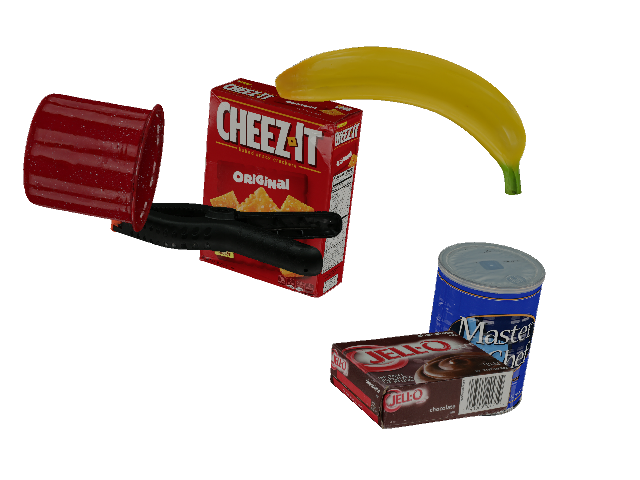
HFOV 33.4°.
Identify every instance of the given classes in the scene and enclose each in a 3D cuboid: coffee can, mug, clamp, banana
[{"bbox_3d":[0.158,0.086,1.050,0.103,0.140,0.103,4,24,-2],"label":"coffee can"},{"bbox_3d":[-0.161,-0.063,0.775,0.081,0.093,0.117,10,20,0],"label":"mug"},{"bbox_3d":[-0.084,-0.007,0.940,0.210,0.036,0.164,5,13,-1],"label":"clamp"},{"bbox_3d":[0.069,-0.098,0.751,0.197,0.069,0.037,22,-3,-10],"label":"banana"}]

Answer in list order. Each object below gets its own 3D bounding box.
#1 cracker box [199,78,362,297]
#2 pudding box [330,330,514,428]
[{"bbox_3d":[-0.050,-0.059,1.210,0.164,0.214,0.072,18,27,24],"label":"cracker box"},{"bbox_3d":[0.076,0.104,0.816,0.113,0.039,0.090,-2,17,-25],"label":"pudding box"}]
